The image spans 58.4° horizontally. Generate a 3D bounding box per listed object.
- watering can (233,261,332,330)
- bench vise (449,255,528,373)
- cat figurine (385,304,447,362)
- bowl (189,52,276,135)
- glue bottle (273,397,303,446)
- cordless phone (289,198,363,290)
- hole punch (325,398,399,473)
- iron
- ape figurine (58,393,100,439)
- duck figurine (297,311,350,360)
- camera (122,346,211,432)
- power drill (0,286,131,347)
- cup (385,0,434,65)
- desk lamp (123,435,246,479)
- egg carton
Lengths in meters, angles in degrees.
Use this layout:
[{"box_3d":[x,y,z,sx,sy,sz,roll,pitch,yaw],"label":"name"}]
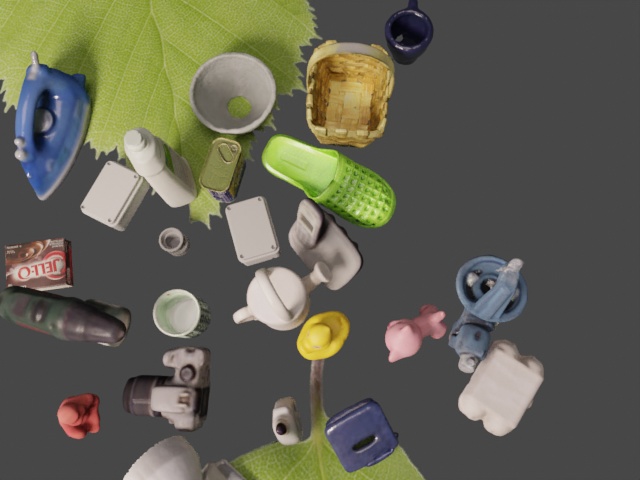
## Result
[{"box_3d":[-0.066,0.091,0.966,0.101,0.194,0.173,40,82,10],"label":"watering can"},{"box_3d":[0.286,0.113,0.935,0.121,0.220,0.207,2,78,3],"label":"bench vise"},{"box_3d":[0.161,0.157,0.982,0.128,0.118,0.067,-29,78,-4],"label":"cat figurine"},{"box_3d":[-0.162,-0.271,1.108,0.167,0.075,0.167,0,78,2],"label":"bowl"},{"box_3d":[-0.056,0.299,0.931,0.037,0.173,0.078,-14,77,-1],"label":"glue bottle"},{"box_3d":[0.009,0.004,0.986,0.094,0.185,0.147,-42,79,-7],"label":"cordless phone"},{"box_3d":[0.072,0.329,0.962,0.108,0.091,0.101,-29,78,-4],"label":"hole punch"},{"box_3d":[-0.525,-0.216,1.075,0.118,0.141,0.258,5,78,3],"label":"iron"},{"box_3d":[-0.419,0.300,0.985,0.076,0.092,0.078,34,81,9],"label":"ape figurine"},{"box_3d":[0.005,0.165,1.002,0.104,0.086,0.077,-36,79,-6],"label":"duck figurine"},{"box_3d":[-0.265,0.253,0.985,0.136,0.101,0.143,2,78,3],"label":"camera"},{"box_3d":[-0.401,0.133,0.961,0.229,0.208,0.076,12,79,5],"label":"power drill"},{"box_3d":[0.170,-0.397,1.113,0.091,0.095,0.118,7,78,4],"label":"cup"},{"box_3d":[-0.186,0.404,0.892,0.203,0.213,0.118,39,82,9],"label":"desk lamp"},{"box_3d":[0.311,0.253,0.981,0.107,0.069,0.150,32,81,8],"label":"egg carton"}]
